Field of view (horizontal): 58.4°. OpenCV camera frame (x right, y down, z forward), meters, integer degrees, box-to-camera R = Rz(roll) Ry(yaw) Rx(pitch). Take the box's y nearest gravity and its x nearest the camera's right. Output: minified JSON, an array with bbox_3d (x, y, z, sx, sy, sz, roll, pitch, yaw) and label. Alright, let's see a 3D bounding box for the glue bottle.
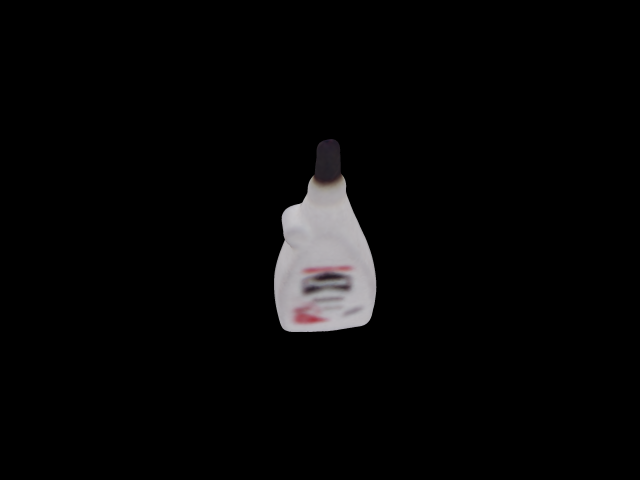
[{"bbox_3d":[0.004,0.001,0.400,0.078,0.173,0.037,-7,47,-6],"label":"glue bottle"}]
